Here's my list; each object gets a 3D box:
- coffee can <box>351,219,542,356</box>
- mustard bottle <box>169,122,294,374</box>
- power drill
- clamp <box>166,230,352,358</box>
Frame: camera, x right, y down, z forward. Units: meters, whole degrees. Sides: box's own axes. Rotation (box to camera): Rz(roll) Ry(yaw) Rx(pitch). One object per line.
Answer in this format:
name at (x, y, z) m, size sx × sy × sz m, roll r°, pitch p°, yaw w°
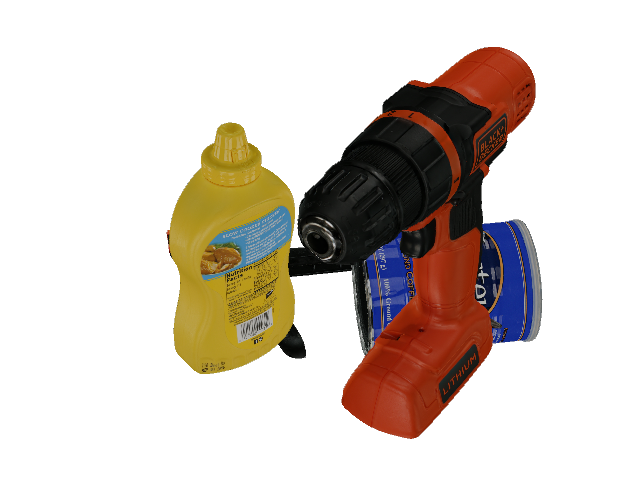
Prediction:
coffee can at (0.102, 0.040, 0.888) m, size 0.140 × 0.103 × 0.103 m, roll -5°, pitch 0°, yaw -4°
mustard bottle at (-0.062, 0.002, 0.762) m, size 0.096 × 0.192 × 0.058 m, roll -25°, pitch 45°, yaw -30°
power drill at (0.050, 0.011, 0.553) m, size 0.057 × 0.188 × 0.184 m, roll 24°, pitch 43°, yaw 27°
clamp at (-0.064, 0.036, 1.029) m, size 0.210 × 0.036 × 0.164 m, roll 14°, pitch 39°, yaw 18°
